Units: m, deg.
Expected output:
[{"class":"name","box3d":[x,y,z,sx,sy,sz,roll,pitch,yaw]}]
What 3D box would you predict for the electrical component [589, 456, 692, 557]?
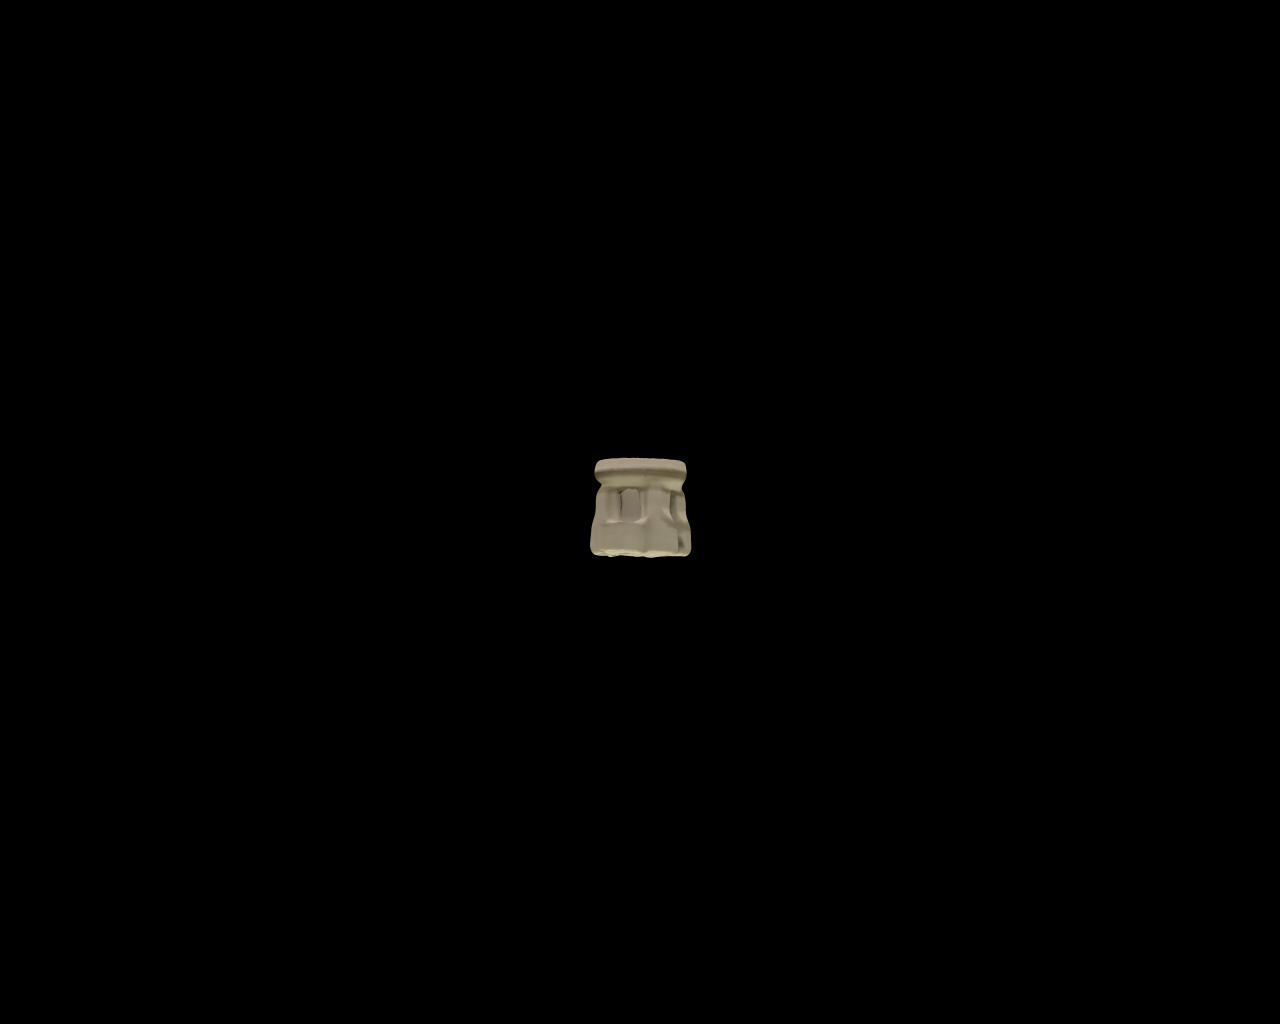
[{"class":"electrical component","box3d":[0.001,-0.003,0.650,0.058,0.057,0.078,-2,-5,24]}]
